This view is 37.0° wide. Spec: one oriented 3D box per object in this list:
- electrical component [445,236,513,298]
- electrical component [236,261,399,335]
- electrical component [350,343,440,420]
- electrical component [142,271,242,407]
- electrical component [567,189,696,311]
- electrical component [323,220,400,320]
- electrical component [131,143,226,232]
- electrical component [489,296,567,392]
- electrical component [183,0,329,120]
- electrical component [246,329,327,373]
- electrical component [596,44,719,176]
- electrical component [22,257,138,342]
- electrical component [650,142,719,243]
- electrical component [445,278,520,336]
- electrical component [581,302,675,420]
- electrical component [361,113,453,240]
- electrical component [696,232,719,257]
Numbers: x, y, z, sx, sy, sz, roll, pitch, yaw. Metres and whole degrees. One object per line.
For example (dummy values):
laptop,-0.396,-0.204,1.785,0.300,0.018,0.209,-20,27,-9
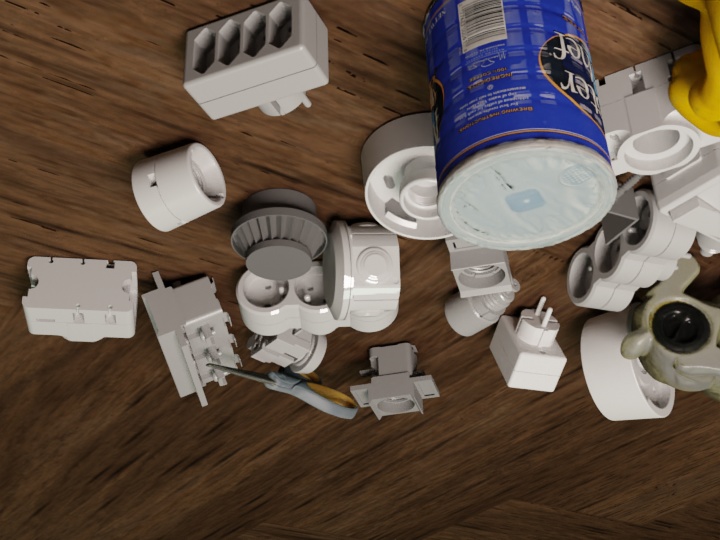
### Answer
electrical component,0.095,-0.018,0.854,0.042,0.063,0.081,-7,148,12
electrical component,-0.035,0.032,0.940,0.138,0.052,0.073,-2,149,0
electrical component,0.034,0.108,1.059,0.081,0.063,0.042,-9,149,11
electrical component,-0.148,0.059,0.965,0.063,0.078,0.121,-21,151,-11
electrical component,0.236,-0.011,0.885,0.074,0.052,0.138,8,147,-18
electrical component,0.000,0.000,0.864,0.051,0.080,0.080,-1,149,-12
electrical component,-0.130,-0.061,0.779,0.047,0.055,0.055,-19,145,20
electrical component,0.161,0.062,0.997,0.047,0.065,0.076,8,119,-16
electrical component,-0.057,-0.124,0.685,0.083,0.047,0.075,-14,147,19
electrical component,-0.065,0.068,1.005,0.055,0.048,0.066,27,139,-28
electrical component,0.197,-0.103,0.728,0.089,0.055,0.050,-18,145,24
electrical component,-0.237,0.026,0.919,0.089,0.050,0.055,3,148,-8
electrical component,0.259,-0.064,0.791,0.096,0.061,0.062,20,142,-32
electrical component,0.110,0.029,0.955,0.040,0.040,0.078,21,142,-33
electrical component,0.244,0.089,1.003,0.060,0.108,0.108,-17,146,33
electrical component,0.050,-0.071,0.787,0.099,0.064,0.099,2,136,2
electrical component,0.290,-0.030,0.875,0.035,0.035,0.061,-3,151,1
